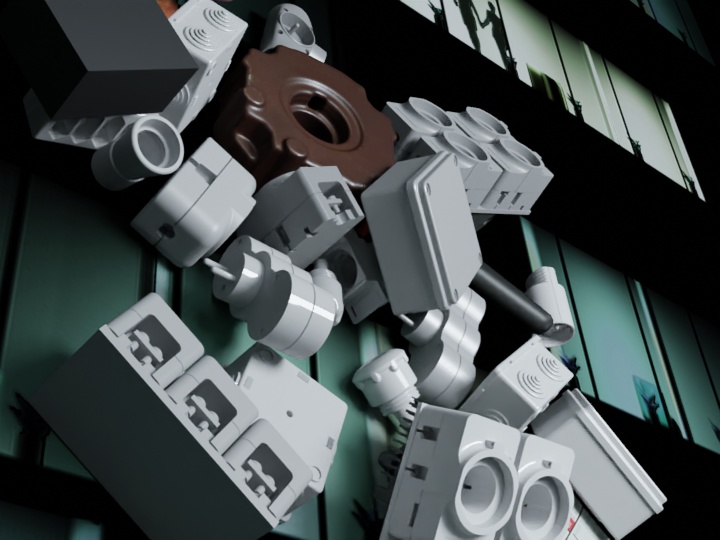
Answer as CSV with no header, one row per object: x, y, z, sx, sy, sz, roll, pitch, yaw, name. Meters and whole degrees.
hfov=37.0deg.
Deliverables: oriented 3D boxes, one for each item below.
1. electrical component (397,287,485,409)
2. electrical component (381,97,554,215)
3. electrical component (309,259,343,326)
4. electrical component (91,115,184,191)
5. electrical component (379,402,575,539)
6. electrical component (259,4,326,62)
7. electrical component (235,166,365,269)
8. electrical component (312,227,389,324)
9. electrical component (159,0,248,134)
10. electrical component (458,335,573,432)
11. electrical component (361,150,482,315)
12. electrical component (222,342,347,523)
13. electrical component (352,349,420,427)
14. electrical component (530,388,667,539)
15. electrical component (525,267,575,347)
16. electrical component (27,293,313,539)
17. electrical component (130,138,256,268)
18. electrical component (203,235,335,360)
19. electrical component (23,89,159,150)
0.060,0.052,0.922,0.074,0.052,0.138,38,37,-17,electrical component
0.104,-0.115,1.094,0.186,0.060,0.105,-2,42,-49,electrical component
-0.031,0.016,0.868,0.035,0.035,0.061,28,38,-29,electrical component
-0.165,-0.082,0.780,0.044,0.065,0.044,18,64,-42,electrical component
0.071,0.194,0.711,0.105,0.060,0.186,23,78,-34,electrical component
-0.059,-0.207,1.034,0.079,0.044,0.077,33,38,-24,electrical component
-0.051,-0.040,0.850,0.050,0.089,0.055,-9,66,-52,electrical component
0.000,0.000,0.913,0.064,0.042,0.081,-3,61,-53,electrical component
-0.138,-0.162,0.858,0.048,0.099,0.099,32,37,-4,electrical component
0.124,0.112,0.901,0.048,0.099,0.100,44,33,13,electrical component
0.053,-0.032,0.893,0.108,0.056,0.108,-47,124,-62,electrical component
-0.061,0.108,0.736,0.100,0.048,0.099,38,37,-16,electrical component
0.027,0.097,0.852,0.062,0.048,0.048,59,35,0,electrical component
0.205,0.167,0.941,0.108,0.056,0.109,51,5,1,electrical component
0.189,0.033,1.093,0.043,0.043,0.081,24,42,-33,electrical component
-0.112,0.100,0.652,0.150,0.089,0.062,49,34,-2,electrical component
-0.121,-0.048,0.809,0.059,0.054,0.095,43,35,-11,electrical component
-0.077,0.011,0.761,0.074,0.052,0.138,28,5,-29,electrical component
-0.204,-0.134,0.801,0.083,0.047,0.075,7,52,-45,electrical component
